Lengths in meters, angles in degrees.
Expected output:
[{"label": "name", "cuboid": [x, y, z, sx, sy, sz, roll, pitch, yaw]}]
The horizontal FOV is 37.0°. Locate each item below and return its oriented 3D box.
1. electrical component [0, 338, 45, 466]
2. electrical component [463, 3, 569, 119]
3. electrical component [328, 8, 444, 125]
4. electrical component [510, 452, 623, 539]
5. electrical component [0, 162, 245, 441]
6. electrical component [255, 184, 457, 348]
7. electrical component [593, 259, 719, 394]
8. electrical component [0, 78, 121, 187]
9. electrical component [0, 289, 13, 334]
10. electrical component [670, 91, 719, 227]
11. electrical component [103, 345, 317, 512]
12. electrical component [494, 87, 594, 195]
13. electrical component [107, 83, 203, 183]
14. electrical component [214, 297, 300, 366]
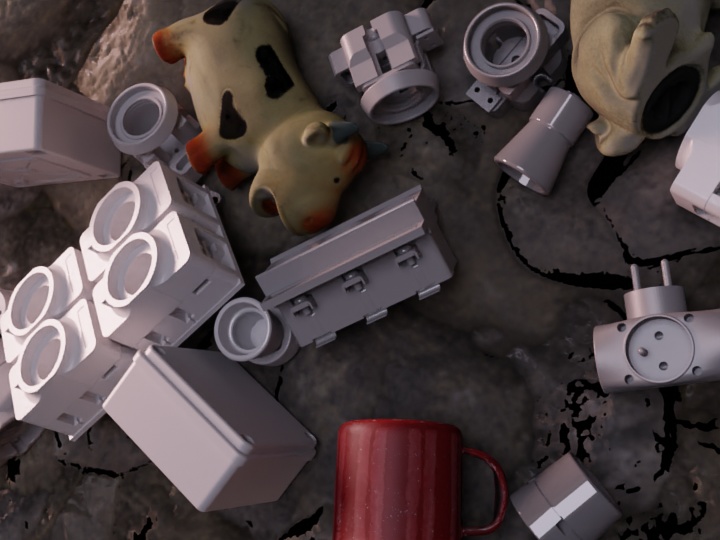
[{"label": "electrical component", "cuboid": [-0.283, 0.109, 0.840, 0.059, 0.054, 0.095, 43, 98, 23]}, {"label": "electrical component", "cuboid": [0.103, -0.145, 0.726, 0.058, 0.057, 0.078, 44, 98, 22]}, {"label": "electrical component", "cuboid": [0.023, -0.140, 0.758, 0.078, 0.058, 0.057, -24, 70, 17]}, {"label": "electrical component", "cuboid": [0.129, 0.147, 0.667, 0.047, 0.055, 0.055, -42, 69, 7]}, {"label": "electrical component", "cuboid": [-0.181, 0.022, 0.781, 0.186, 0.060, 0.105, -41, 47, 18]}, {"label": "electrical component", "cuboid": [0.000, 0.000, 0.735, 0.121, 0.078, 0.063, -26, 101, 16]}, {"label": "electrical component", "cuboid": [0.185, 0.033, 0.668, 0.077, 0.044, 0.079, -10, 77, 20]}, {"label": "electrical component", "cuboid": [-0.259, -0.103, 0.838, 0.109, 0.109, 0.056, -3, 82, 22]}, {"label": "electrical component", "cuboid": [-0.281, 0.034, 0.856, 0.040, 0.046, 0.040, -4, 79, 22]}, {"label": "electrical component", "cuboid": [0.234, -0.074, 0.664, 0.056, 0.050, 0.089, 33, 94, 23]}, {"label": "electrical component", "cuboid": [-0.100, 0.107, 0.737, 0.109, 0.109, 0.056, 41, 100, 23]}, {"label": "electrical component", "cuboid": [0.125, -0.088, 0.716, 0.044, 0.044, 0.065, 34, 90, 23]}, {"label": "electrical component", "cuboid": [-0.155, -0.106, 0.817, 0.058, 0.057, 0.078, -46, 60, -1]}, {"label": "electrical component", "cuboid": [-0.071, 0.045, 0.764, 0.045, 0.055, 0.045, -4, 79, 21]}]
